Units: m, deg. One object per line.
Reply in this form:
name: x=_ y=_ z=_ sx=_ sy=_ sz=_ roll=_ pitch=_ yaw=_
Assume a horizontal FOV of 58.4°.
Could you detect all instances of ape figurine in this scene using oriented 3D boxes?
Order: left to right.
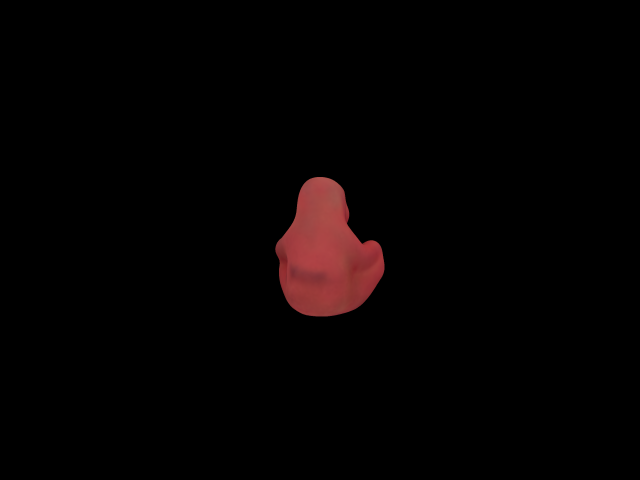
ape figurine: x=0.004 y=0.001 z=0.400 sx=0.077 sy=0.092 sz=0.076 roll=8 pitch=18 yaw=27
